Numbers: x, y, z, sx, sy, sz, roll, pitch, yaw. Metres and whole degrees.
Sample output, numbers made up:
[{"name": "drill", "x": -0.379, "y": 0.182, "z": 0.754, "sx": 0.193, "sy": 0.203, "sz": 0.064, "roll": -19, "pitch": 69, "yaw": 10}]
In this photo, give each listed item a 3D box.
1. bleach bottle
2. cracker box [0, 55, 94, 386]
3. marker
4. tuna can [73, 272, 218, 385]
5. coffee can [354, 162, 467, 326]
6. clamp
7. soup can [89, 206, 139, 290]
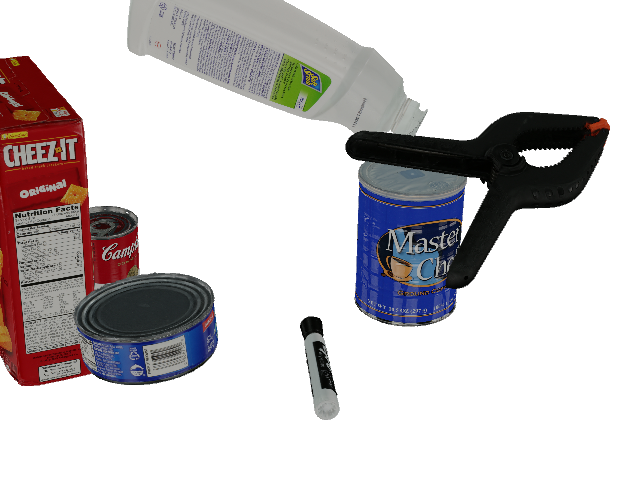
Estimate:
[{"name": "bleach bottle", "x": -0.033, "y": -0.146, "z": 0.873, "sx": 0.251, "sy": 0.068, "sz": 0.103, "roll": 27, "pitch": -32, "yaw": 3}, {"name": "cracker box", "x": -0.234, "y": -0.018, "z": 0.838, "sx": 0.072, "sy": 0.214, "sz": 0.164, "roll": -11, "pitch": 30, "yaw": -25}, {"name": "marker", "x": -0.002, "y": 0.098, "z": 0.852, "sx": 0.020, "sy": 0.020, "sz": 0.121, "roll": 0, "pitch": 29, "yaw": -7}, {"name": "tuna can", "x": -0.106, "y": 0.054, "z": 0.658, "sx": 0.086, "sy": 0.034, "sz": 0.086, "roll": -4, "pitch": 24, "yaw": 2}, {"name": "coffee can", "x": 0.086, "y": -0.002, "z": 1.038, "sx": 0.103, "sy": 0.140, "sz": 0.103, "roll": 1, "pitch": 27, "yaw": 0}, {"name": "clamp", "x": 0.144, "y": -0.046, "z": 0.839, "sx": 0.209, "sy": 0.165, "sz": 0.036, "roll": -15, "pitch": -37, "yaw": -15}, {"name": "soup can", "x": -0.214, "y": 0.026, "z": 1.062, "sx": 0.068, "sy": 0.102, "sz": 0.068, "roll": 2, "pitch": 27, "yaw": -1}]
